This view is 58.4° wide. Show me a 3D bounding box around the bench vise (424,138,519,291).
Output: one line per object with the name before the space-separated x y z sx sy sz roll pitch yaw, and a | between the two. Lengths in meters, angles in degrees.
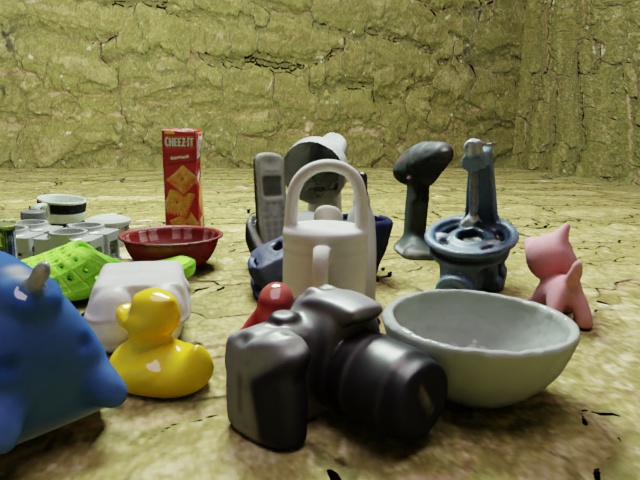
bench vise | 0.209 -0.030 0.791 0.121 0.220 0.208 4 12 12

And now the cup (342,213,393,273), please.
cup | 0.058 0.013 0.871 0.091 0.095 0.118 8 14 29

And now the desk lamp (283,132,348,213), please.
desk lamp | 0.008 -0.099 1.109 0.117 0.213 0.203 5 12 14

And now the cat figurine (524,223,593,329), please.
cat figurine | 0.301 0.038 0.727 0.067 0.118 0.128 2 12 1

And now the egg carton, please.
egg carton | -0.196 0.068 0.632 0.107 0.069 0.150 -2 12 -15

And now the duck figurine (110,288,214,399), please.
duck figurine | -0.143 0.087 0.511 0.104 0.086 0.078 8 13 28

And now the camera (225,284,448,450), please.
camera | 0.018 0.098 0.444 0.144 0.101 0.136 -9 16 -42

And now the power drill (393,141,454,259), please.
power drill | 0.183 -0.075 1.033 0.076 0.208 0.229 0 12 -9

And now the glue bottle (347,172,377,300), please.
glue bottle | 0.053 -0.003 0.754 0.037 0.173 0.078 0 12 -8

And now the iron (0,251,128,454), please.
iron | -0.267 0.066 0.454 0.257 0.141 0.119 11 15 37

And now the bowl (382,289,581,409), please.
bowl | 0.138 0.101 0.508 0.167 0.075 0.167 2 12 0

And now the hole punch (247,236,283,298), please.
hole punch | -0.050 0.028 0.794 0.101 0.091 0.108 -1 12 -13

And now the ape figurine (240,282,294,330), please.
ape figurine | -0.043 0.084 0.523 0.077 0.092 0.076 4 12 10

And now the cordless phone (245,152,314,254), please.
cordless phone | -0.048 -0.049 0.929 0.148 0.185 0.093 -7 15 -35

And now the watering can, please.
watering can | 0.004 0.002 0.670 0.101 0.194 0.172 -3 13 -19
